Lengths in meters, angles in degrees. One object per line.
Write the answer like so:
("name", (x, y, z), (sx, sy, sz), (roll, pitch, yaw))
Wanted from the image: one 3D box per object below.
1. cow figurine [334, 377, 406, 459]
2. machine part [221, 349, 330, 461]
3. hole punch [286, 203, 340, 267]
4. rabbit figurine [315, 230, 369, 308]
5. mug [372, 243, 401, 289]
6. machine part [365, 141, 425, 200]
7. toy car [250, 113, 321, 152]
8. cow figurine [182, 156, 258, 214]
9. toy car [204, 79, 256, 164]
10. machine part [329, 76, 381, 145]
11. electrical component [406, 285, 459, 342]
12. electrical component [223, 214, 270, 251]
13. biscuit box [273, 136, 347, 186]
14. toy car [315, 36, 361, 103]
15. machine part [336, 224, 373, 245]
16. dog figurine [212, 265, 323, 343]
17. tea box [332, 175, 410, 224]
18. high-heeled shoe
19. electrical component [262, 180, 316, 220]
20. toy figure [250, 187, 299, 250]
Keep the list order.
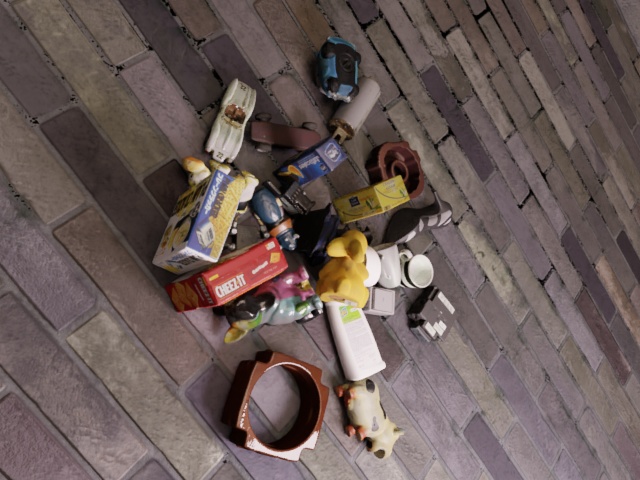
("cow figurine", (0.122, 0.418, 1.266), (0.127, 0.085, 0.194), (-16, 89, -30))
("machine part", (-0.092, 0.346, 1.132), (0.201, 0.087, 0.201), (27, 68, -27))
("hole punch", (-0.003, -0.004, 1.247), (0.092, 0.116, 0.142), (38, 63, -31))
("rabbit figurine", (0.056, 0.050, 1.201), (0.122, 0.162, 0.173), (12, 68, 16))
("mug", (0.167, 0.070, 1.352), (0.109, 0.081, 0.107), (-58, 131, -76))
("machine part", (0.205, -0.182, 1.453), (0.179, 0.056, 0.179), (7, 77, -34))
("toy car", (-0.082, -0.244, 1.273), (0.202, 0.053, 0.089), (0, 91, -38))
("cow figurine", (-0.222, -0.117, 1.144), (0.167, 0.068, 0.098), (16, 103, -29))
("toy car", (-0.199, -0.263, 1.196), (0.073, 0.056, 0.201), (26, 67, -28))
("machine part", (0.091, -0.342, 1.394), (0.079, 0.079, 0.243), (40, 62, -21))
("electrical component", (0.298, 0.206, 1.438), (0.114, 0.058, 0.134), (50, 58, -14))
("electrical component", (-0.164, -0.010, 1.177), (0.102, 0.045, 0.078), (15, 71, -31))
("biscuit box", (-0.026, -0.168, 1.204), (0.059, 0.203, 0.062), (-46, 106, -30))
("toy car", (0.037, -0.419, 1.357), (0.109, 0.103, 0.161), (2, 83, -35))
("machine part", (0.078, -0.002, 1.327), (0.139, 0.084, 0.039), (-6, 42, -45))
("dog figurine", (-0.112, 0.145, 1.151), (0.219, 0.191, 0.108), (-21, 74, -6))
("tea box", (0.122, -0.097, 1.310), (0.098, 0.170, 0.068), (-26, 96, -36))
("high-heeled shoe", (0.272, -0.030, 1.478), (0.249, 0.086, 0.145), (-43, 136, -15))
("electrical component", (-0.077, -0.104, 1.238), (0.119, 0.075, 0.048), (44, 61, -16))
("toy figure", (-0.099, -0.046, 1.214), (0.154, 0.064, 0.058), (57, 38, -7))
